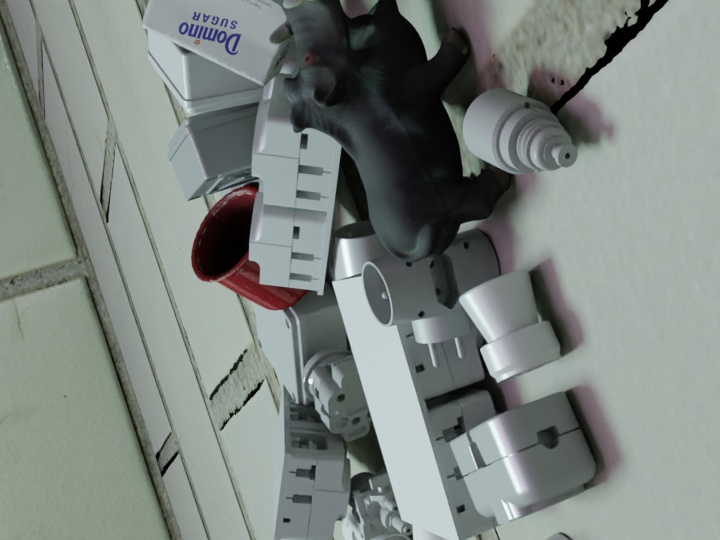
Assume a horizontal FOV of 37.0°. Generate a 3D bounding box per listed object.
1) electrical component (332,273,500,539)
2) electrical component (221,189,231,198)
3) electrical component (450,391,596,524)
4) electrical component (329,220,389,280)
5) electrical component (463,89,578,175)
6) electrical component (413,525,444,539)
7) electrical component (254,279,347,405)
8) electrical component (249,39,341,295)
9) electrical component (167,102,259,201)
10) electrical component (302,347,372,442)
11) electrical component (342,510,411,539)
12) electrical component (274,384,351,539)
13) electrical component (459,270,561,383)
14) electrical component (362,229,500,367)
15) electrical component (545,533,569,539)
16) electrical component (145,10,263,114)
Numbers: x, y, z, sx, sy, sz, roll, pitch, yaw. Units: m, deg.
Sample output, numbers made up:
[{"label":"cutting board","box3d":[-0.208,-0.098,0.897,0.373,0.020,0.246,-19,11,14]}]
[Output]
[{"label":"electrical component","box3d":[0.050,0.086,0.761,0.105,0.060,0.186,169,84,-71]},{"label":"electrical component","box3d":[-0.110,-0.080,1.082,0.077,0.043,0.079,110,139,-60]},{"label":"electrical component","box3d":[0.100,0.118,0.660,0.095,0.054,0.059,126,125,-66]},{"label":"electrical component","box3d":[0.000,0.000,0.850,0.079,0.043,0.077,-148,44,-63]},{"label":"electrical component","box3d":[0.086,-0.069,0.563,0.078,0.040,0.040,-141,38,-57]},{"label":"electrical component","box3d":[0.056,0.178,0.852,0.044,0.044,0.065,147,110,-70]},{"label":"electrical component","box3d":[-0.057,0.053,1.031,0.108,0.056,0.108,-130,29,-48]},{"label":"electrical component","box3d":[-0.046,-0.081,0.816,0.186,0.060,0.105,99,177,-51]},{"label":"electrical component","box3d":[-0.106,-0.109,0.950,0.056,0.109,0.109,70,161,0]},{"label":"electrical component","box3d":[-0.017,0.106,0.965,0.057,0.058,0.078,46,147,47]},{"label":"electrical component","box3d":[0.021,0.272,1.021,0.077,0.043,0.079,-158,54,-66]},{"label":"electrical component","box3d":[-0.046,0.178,1.020,0.150,0.062,0.089,-103,20,-70]},{"label":"electrical component","box3d":[0.089,0.033,0.634,0.055,0.045,0.045,68,160,11]},{"label":"electrical component","box3d":[0.049,0.022,0.685,0.043,0.077,0.079,11,116,68]},{"label":"electrical component","box3d":[0.108,0.201,0.691,0.044,0.065,0.044,163,90,-71]},{"label":"electrical component","box3d":[-0.114,-0.186,0.907,0.108,0.109,0.056,-129,31,-46]}]
